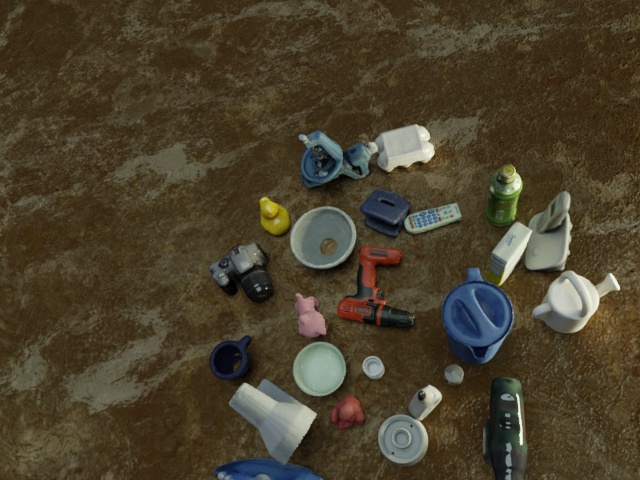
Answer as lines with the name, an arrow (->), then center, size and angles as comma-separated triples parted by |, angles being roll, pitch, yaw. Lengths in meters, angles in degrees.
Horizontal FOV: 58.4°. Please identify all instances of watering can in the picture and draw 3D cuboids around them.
watering can -> 0.534, 0.119, 1.201 | 0.173, 0.194, 0.100 | -41, 65, -6

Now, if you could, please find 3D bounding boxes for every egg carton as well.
egg carton -> 0.217, -0.240, 1.496 | 0.150, 0.069, 0.107 | -15, 65, 6

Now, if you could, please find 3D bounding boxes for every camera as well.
camera -> -0.188, 0.091, 1.427 | 0.143, 0.101, 0.136 | -31, 64, -2

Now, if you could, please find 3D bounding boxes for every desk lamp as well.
desk lamp -> -0.099, 0.379, 1.220 | 0.202, 0.214, 0.118 | 29, 76, 22

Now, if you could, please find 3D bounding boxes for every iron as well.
iron -> -0.129, 0.519, 1.206 | 0.257, 0.142, 0.119 | 8, 69, 16

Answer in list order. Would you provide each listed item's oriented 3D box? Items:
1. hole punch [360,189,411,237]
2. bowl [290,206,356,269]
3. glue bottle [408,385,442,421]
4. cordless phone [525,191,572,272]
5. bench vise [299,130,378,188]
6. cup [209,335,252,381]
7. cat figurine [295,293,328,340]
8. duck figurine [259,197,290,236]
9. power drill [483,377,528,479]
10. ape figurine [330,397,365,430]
hole punch -> 0.162, -0.078, 1.426 | 0.108, 0.091, 0.101 | 23, 74, 21
bowl -> 0.013, 0.005, 1.433 | 0.167, 0.075, 0.167 | -5, 66, 11
glue bottle -> 0.216, 0.333, 1.192 | 0.078, 0.173, 0.037 | -42, 65, -7
cordless phone -> 0.513, -0.017, 1.269 | 0.094, 0.185, 0.147 | 5, 68, 15
bench vise -> 0.032, -0.228, 1.448 | 0.207, 0.220, 0.121 | -32, 64, -2
cup -> -0.194, 0.280, 1.349 | 0.091, 0.095, 0.118 | 34, 78, 23
cat figurine -> -0.027, 0.181, 1.342 | 0.067, 0.118, 0.127 | -26, 64, 1
duck figurine -> -0.124, -0.067, 1.488 | 0.077, 0.086, 0.104 | -31, 64, -2
power drill -> 0.361, 0.392, 1.114 | 0.075, 0.209, 0.229 | 0, 67, 13
ape figurine -> 0.061, 0.378, 1.252 | 0.077, 0.092, 0.076 | 17, 72, 19
